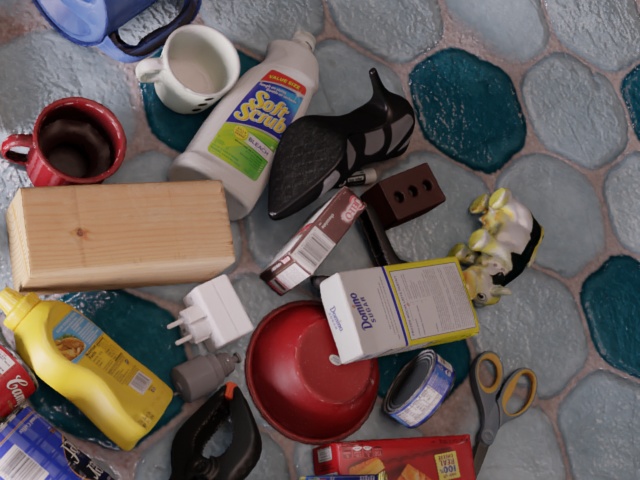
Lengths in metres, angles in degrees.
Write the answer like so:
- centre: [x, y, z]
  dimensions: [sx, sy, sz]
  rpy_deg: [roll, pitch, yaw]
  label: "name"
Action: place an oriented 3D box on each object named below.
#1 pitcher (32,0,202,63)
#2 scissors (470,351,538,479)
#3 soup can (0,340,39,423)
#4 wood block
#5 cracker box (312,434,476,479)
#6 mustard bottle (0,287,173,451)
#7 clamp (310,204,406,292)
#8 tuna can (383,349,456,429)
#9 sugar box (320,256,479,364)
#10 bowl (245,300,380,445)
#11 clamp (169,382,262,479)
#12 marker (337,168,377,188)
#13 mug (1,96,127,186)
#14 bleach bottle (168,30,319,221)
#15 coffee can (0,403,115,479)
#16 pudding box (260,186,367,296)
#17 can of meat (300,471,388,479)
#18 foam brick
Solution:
- centre: [-0.194, -0.315, 1.178]
  dimensions: [0.145, 0.149, 0.242]
  rpy_deg: [30, 52, 26]
  label: "pitcher"
- centre: [0.181, 0.208, 1.227]
  dimensions: [0.096, 0.016, 0.201]
  rpy_deg: [47, 59, -1]
  label: "scissors"
- centre: [-0.320, 0.147, 0.980]
  dimensions: [0.068, 0.069, 0.102]
  rpy_deg: [47, 60, -3]
  label: "soup can"
- centre: [-0.201, -0.003, 1.078]
  dimensions: [0.205, 0.090, 0.091]
  rpy_deg: [-3, 75, -27]
  label: "wood block"
- centre: [0.087, 0.315, 1.111]
  dimensions: [0.164, 0.072, 0.214]
  rpy_deg: [2, 72, -24]
  label: "cracker box"
- centre: [-0.233, 0.114, 1.025]
  dimensions: [0.191, 0.058, 0.096]
  rpy_deg: [42, 20, -6]
  label: "mustard bottle"
- centre: [0.071, 0.054, 1.217]
  dimensions: [0.171, 0.039, 0.120]
  rpy_deg: [46, 71, -7]
  label: "clamp"
- centre: [0.109, 0.163, 1.168]
  dimensions: [0.033, 0.086, 0.086]
  rpy_deg: [38, 60, -10]
  label: "tuna can"
- centre: [0.088, 0.074, 1.160]
  dimensions: [0.175, 0.048, 0.093]
  rpy_deg: [-6, 73, -35]
  label: "sugar box"
- centre: [0.004, 0.136, 1.146]
  dimensions: [0.161, 0.055, 0.162]
  rpy_deg: [9, 69, -23]
  label: "bowl"
- centre: [-0.120, 0.233, 1.037]
  dimensions: [0.165, 0.036, 0.210]
  rpy_deg: [-5, 47, 17]
  label: "clamp"
- centre: [0.010, -0.068, 1.242]
  dimensions: [0.120, 0.020, 0.020]
  rpy_deg: [-10, 77, -28]
  label: "marker"
- centre: [-0.263, -0.088, 1.083]
  dimensions: [0.117, 0.082, 0.093]
  rpy_deg: [1, 72, -25]
  label: "mug"
- centre: [-0.071, -0.147, 1.207]
  dimensions: [0.102, 0.068, 0.250]
  rpy_deg: [35, 59, -16]
  label: "bleach bottle"
- centre: [-0.247, 0.231, 0.959]
  dimensions: [0.140, 0.103, 0.102]
  rpy_deg: [41, 60, -2]
  label: "coffee can"
- centre: [-0.008, 0.001, 1.168]
  dimensions: [0.039, 0.090, 0.113]
  rpy_deg: [44, 60, -4]
  label: "pudding box"
- centre: [0.024, 0.276, 1.032]
  dimensions: [0.084, 0.057, 0.102]
  rpy_deg: [-3, 74, 7]
  label: "can of meat"
- centre: [0.098, -0.050, 1.258]
  dimensions: [0.078, 0.051, 0.053]
  rpy_deg: [-24, 83, -30]
  label: "foam brick"
